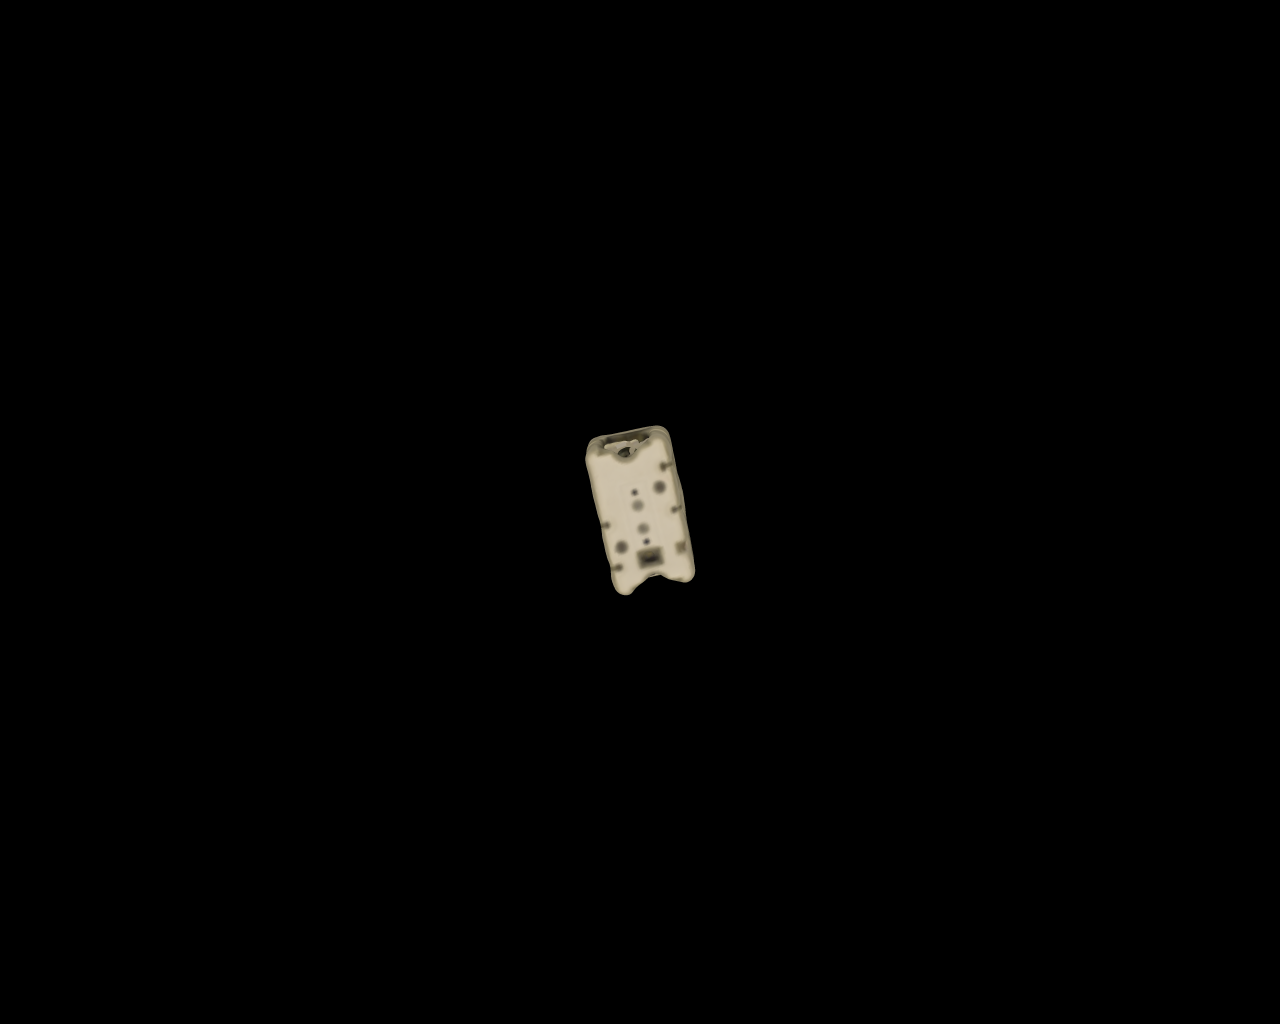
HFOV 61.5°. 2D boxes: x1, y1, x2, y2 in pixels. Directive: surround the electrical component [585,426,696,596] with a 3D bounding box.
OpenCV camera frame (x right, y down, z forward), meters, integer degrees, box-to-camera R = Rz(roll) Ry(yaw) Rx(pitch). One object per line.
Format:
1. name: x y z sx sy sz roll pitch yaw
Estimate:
1. electrical component: 0.001 -0.003 0.650 0.050 0.089 0.056 -11 11 2
